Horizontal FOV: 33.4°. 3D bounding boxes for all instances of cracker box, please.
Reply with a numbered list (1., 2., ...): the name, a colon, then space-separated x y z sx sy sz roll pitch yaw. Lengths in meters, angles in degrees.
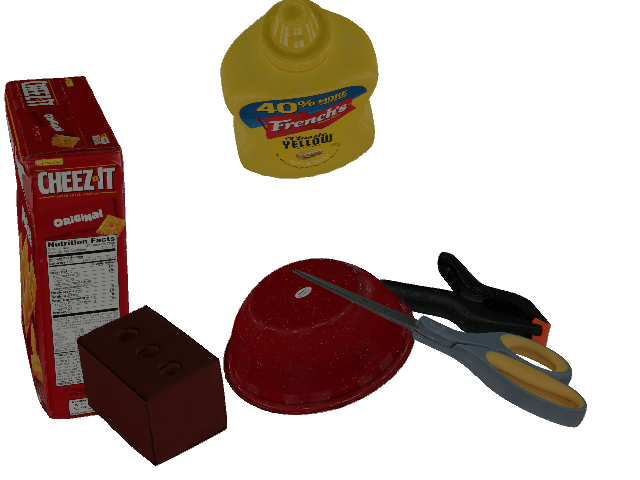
1. cracker box: -0.194 0.002 0.811 0.072 0.214 0.164 -7 28 -19

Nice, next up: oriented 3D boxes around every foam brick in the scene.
1. foam brick: -0.100 0.085 0.630 0.052 0.051 0.078 -25 39 -35

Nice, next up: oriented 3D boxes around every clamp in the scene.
1. clamp: 0.148 0.057 1.026 0.172 0.039 0.120 22 36 28

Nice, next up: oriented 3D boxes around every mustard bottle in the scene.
1. mustard bottle: -0.012 -0.097 0.666 0.096 0.058 0.191 -8 -16 -1

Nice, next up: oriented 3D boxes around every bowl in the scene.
1. bowl: -0.007 0.063 0.857 0.162 0.055 0.162 -11 34 7

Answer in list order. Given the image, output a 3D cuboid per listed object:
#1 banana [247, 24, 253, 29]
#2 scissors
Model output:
1. banana: -0.031 -0.179 0.984 0.070 0.037 0.197 39 32 20
2. scissors: 0.084 0.059 0.699 0.202 0.016 0.096 30 21 18
